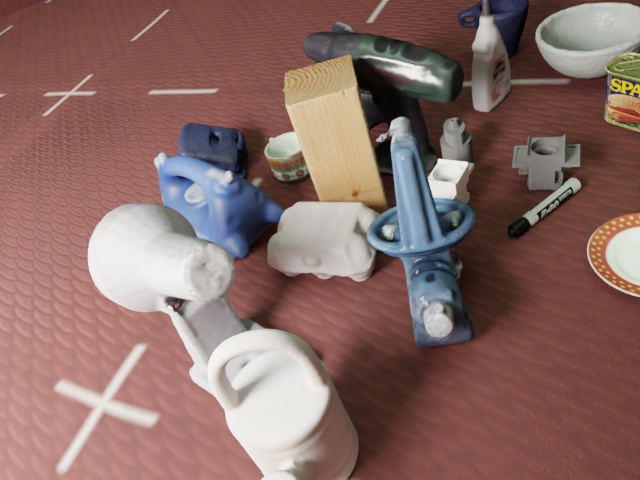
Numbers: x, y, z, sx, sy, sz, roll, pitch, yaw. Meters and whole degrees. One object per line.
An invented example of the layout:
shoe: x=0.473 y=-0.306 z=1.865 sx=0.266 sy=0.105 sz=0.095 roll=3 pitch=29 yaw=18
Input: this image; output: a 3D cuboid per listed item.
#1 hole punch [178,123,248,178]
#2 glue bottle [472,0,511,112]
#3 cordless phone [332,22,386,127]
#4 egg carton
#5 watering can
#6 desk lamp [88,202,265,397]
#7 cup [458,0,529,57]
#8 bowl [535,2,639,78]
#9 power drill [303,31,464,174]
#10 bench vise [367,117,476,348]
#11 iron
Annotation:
hole punch: x=-0.178 y=-0.152 z=0.965 sx=0.101 sy=0.091 sz=0.108 roll=-15 pitch=42 yaw=6
glue bottle: x=0.259 y=-0.288 z=0.878 sx=0.037 sy=0.173 sz=0.078 roll=21 pitch=56 yaw=36
cordless phone: x=0.043 y=-0.281 z=0.945 sx=0.094 sy=0.185 sz=0.147 roll=-36 pitch=44 yaw=-17
egg carton: x=0.007 y=0.003 z=0.746 sx=0.150 sy=0.069 sz=0.107 roll=1 pitch=46 yaw=22
watering can: x=-0.030 y=0.152 z=0.509 sx=0.101 sy=0.194 sz=0.172 roll=-29 pitch=42 yaw=-10
desk lamp: x=-0.131 y=0.066 z=0.624 sx=0.202 sy=0.214 sz=0.118 roll=21 pitch=56 yaw=36
cup: x=0.304 y=-0.368 z=1.004 sx=0.117 sy=0.095 sz=0.092 roll=-2 pitch=45 yaw=19
bowl: x=0.428 y=-0.305 z=0.905 sx=0.167 sy=0.075 sz=0.167 roll=-11 pitch=43 yaw=10
power drill: x=0.094 y=-0.195 z=0.816 sx=0.228 sy=0.209 sz=0.076 roll=12 pitch=51 yaw=31
bench vise: x=0.119 y=-0.007 z=0.601 sx=0.121 sy=0.220 sz=0.207 roll=-23 pitch=42 yaw=-3
iron: x=-0.179 y=-0.070 z=0.841 sx=0.257 sy=0.142 sz=0.119 roll=22 pitch=56 yaw=37
